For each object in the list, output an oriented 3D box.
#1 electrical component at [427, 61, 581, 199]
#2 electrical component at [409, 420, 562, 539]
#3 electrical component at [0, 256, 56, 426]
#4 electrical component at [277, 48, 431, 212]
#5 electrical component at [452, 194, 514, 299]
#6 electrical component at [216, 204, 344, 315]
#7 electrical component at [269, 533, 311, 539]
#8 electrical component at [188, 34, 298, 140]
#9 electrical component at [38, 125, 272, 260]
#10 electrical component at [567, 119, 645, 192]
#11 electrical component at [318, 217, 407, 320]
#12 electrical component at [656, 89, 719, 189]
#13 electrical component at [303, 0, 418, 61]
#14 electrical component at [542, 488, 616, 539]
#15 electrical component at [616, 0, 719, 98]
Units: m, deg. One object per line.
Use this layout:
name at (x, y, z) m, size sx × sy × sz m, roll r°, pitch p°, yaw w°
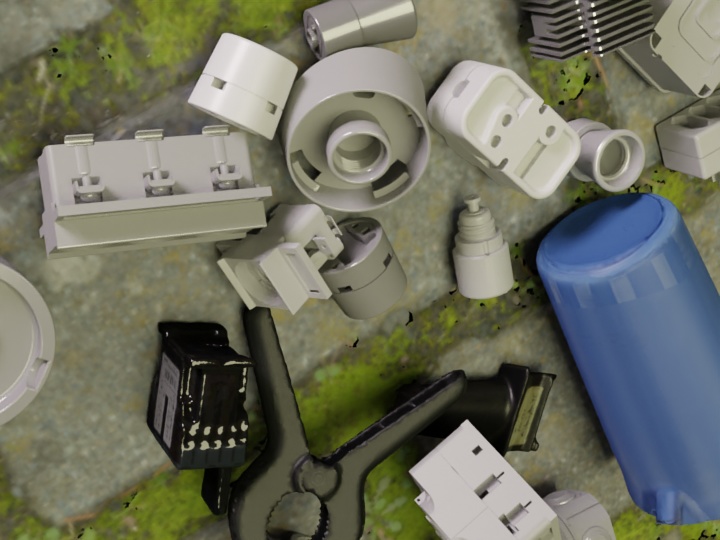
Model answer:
electrical component at (0.095, -0.096, 0.733) m, size 0.095 × 0.059 × 0.053 m, roll 36°, pitch 89°, yaw -31°
electrical component at (0.091, 0.180, 0.769) m, size 0.062 × 0.089 × 0.150 m, roll -40°, pitch 153°, yaw -8°
electrical component at (-0.234, 0.035, 0.613) m, size 0.108 × 0.060 × 0.108 m, roll -9°, pitch 110°, yaw -24°
electrical component at (-0.002, -0.088, 0.680) m, size 0.099 × 0.064 × 0.099 m, roll -5°, pitch 129°, yaw -6°
electrical component at (0.086, -0.016, 0.766) m, size 0.040 × 0.040 × 0.078 m, roll -20°, pitch 114°, yaw -19°
electrical component at (-0.048, -0.009, 0.687) m, size 0.063 × 0.081 × 0.042 m, roll -49°, pitch 124°, yaw -30°
electrical component at (-0.039, 0.230, 0.781) m, size 0.089 × 0.050 × 0.055 m, roll 26°, pitch 94°, yaw -30°
electrical component at (-0.069, -0.111, 0.650) m, size 0.055 × 0.055 × 0.047 m, roll 23°, pitch 92°, yaw -30°
electrical component at (-0.124, -0.047, 0.635) m, size 0.121 × 0.079 × 0.063 m, roll -7°, pitch 86°, yaw -24°
electrical component at (0.171, -0.084, 0.777) m, size 0.045 × 0.055 × 0.045 m, roll -9°, pitch 110°, yaw -24°
electrical component at (0.000, 0.000, 0.722) m, size 0.055 × 0.055 × 0.047 m, roll -38°, pitch 123°, yaw -10°
electrical component at (0.283, -0.093, 0.834) m, size 0.083 × 0.047 × 0.075 m, roll -30°, pitch 117°, yaw -15°
electrical component at (-0.002, -0.156, 0.676) m, size 0.065 × 0.044 × 0.044 m, roll -23°, pitch 116°, yaw -13°
electrical component at (0.164, 0.217, 0.862) m, size 0.051 × 0.080 × 0.080 m, roll -19°, pitch 114°, yaw -26°
electrical component at (0.239, -0.190, 0.773) m, size 0.078 × 0.057 × 0.113 m, roll 34°, pitch 90°, yaw -31°
